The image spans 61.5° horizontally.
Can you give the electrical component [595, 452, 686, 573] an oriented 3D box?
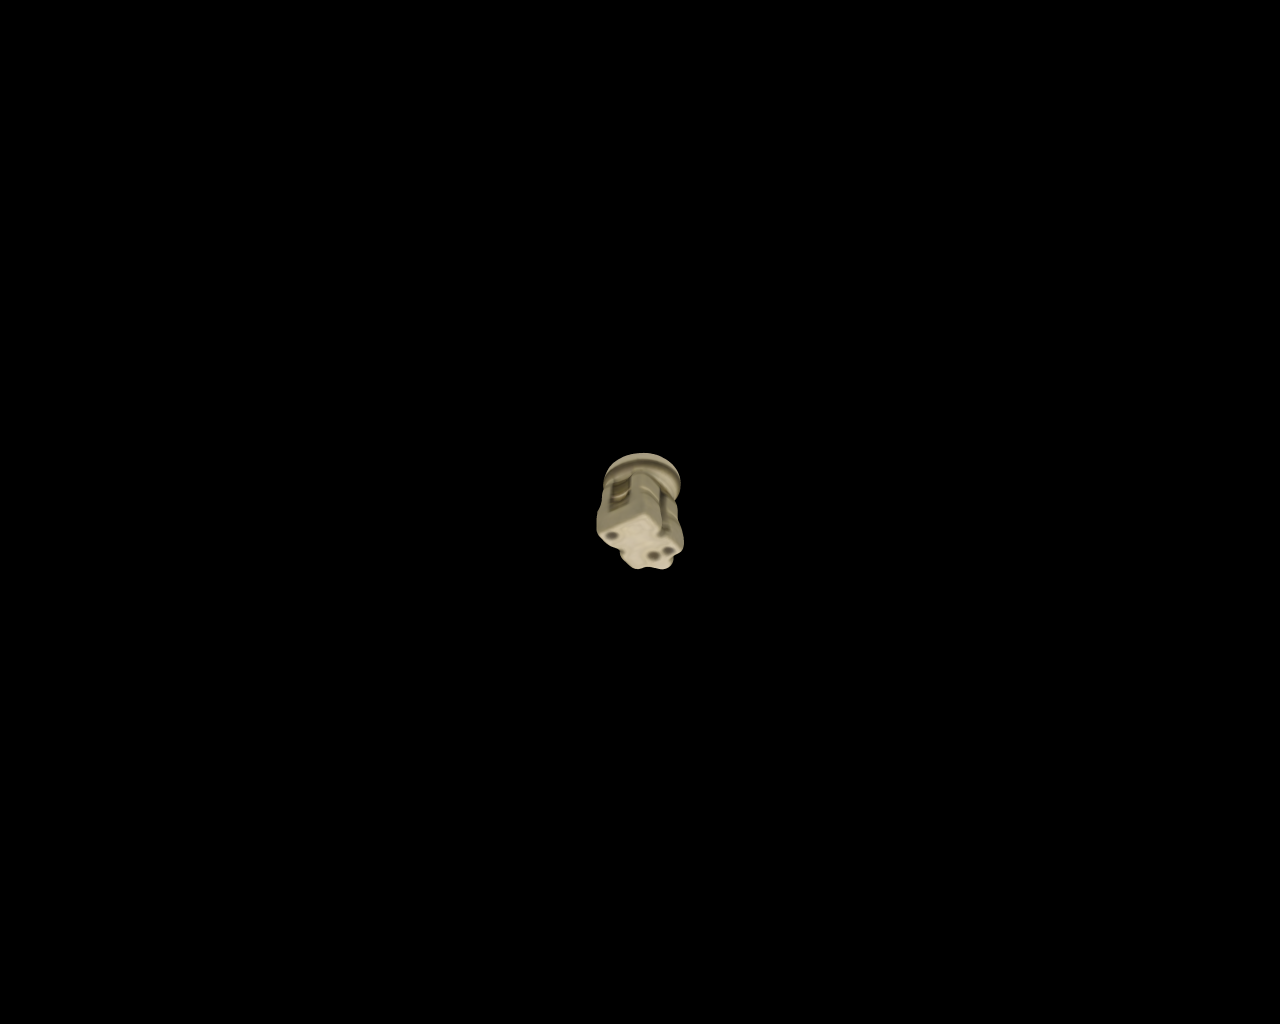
[{"bbox_3d":[0.001,-0.003,0.650,0.048,0.055,0.066,-22,-45,24],"label":"electrical component"}]
